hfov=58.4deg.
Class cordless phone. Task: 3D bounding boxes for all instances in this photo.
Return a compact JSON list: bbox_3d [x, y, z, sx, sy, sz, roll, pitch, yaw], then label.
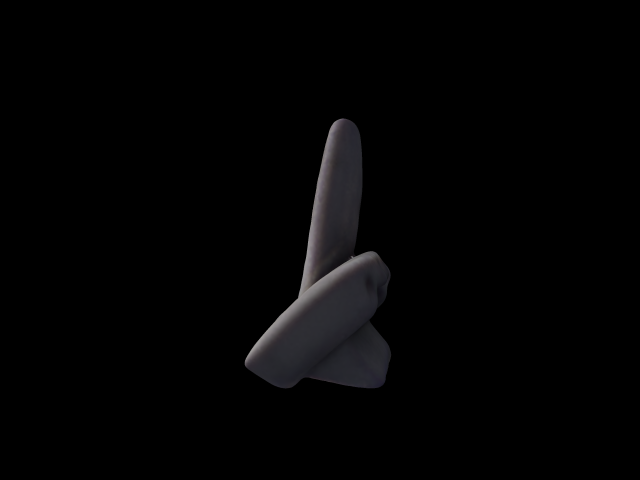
[{"bbox_3d":[0.004,0.001,0.400,0.094,0.185,0.148,0,0,5],"label":"cordless phone"}]
